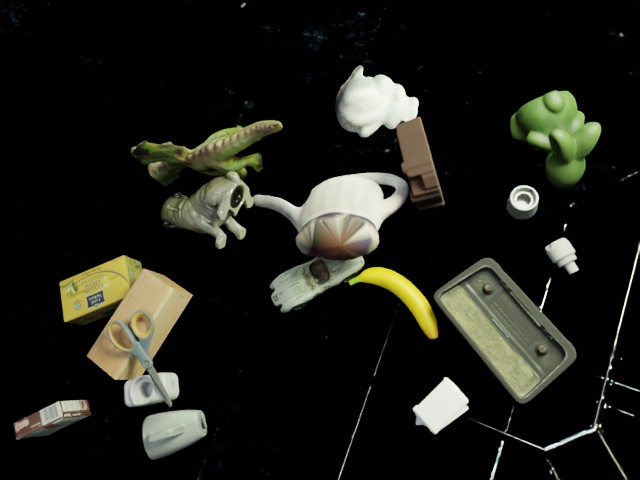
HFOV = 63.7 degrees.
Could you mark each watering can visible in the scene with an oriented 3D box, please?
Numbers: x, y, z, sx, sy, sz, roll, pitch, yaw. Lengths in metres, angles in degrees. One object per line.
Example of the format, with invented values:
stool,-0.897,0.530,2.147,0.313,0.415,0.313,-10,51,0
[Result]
watering can,0.003,-0.051,1.018,0.346,0.102,0.230,-9,35,18

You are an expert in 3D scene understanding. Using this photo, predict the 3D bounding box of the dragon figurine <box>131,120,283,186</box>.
dragon figurine,-0.256,-0.177,1.052,0.244,0.407,0.122,-10,86,-27

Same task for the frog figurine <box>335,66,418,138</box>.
frog figurine,0.117,-0.274,1.074,0.160,0.124,0.135,31,117,13
